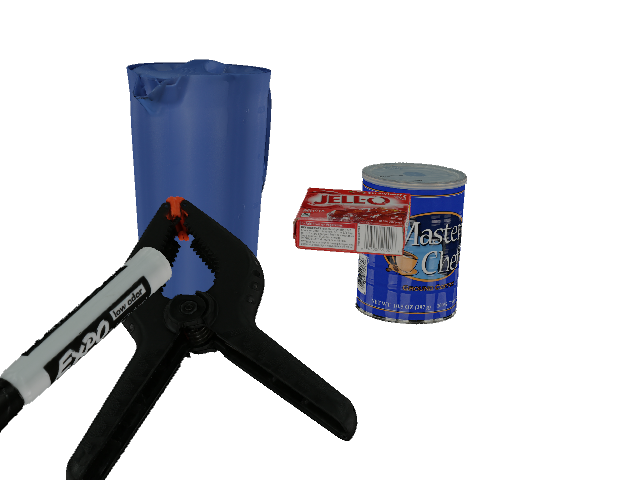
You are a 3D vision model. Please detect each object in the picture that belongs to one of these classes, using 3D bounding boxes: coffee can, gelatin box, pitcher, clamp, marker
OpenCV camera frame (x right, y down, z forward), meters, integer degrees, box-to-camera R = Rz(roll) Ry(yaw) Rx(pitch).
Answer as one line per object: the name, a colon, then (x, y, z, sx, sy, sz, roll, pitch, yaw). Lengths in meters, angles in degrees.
coffee can: (0.089, 0.001, 1.060, 0.103, 0.140, 0.103, 2, 15, -1)
gelatin box: (0.027, -0.017, 0.871, 0.089, 0.030, 0.073, 4, 23, 8)
pitcher: (-0.110, -0.051, 1.023, 0.149, 0.243, 0.145, -2, 15, -14)
clamp: (-0.066, 0.054, 0.652, 0.164, 0.210, 0.036, -7, -42, 1)
marker: (-0.108, 0.044, 0.453, 0.020, 0.020, 0.121, 0, 34, 42)
